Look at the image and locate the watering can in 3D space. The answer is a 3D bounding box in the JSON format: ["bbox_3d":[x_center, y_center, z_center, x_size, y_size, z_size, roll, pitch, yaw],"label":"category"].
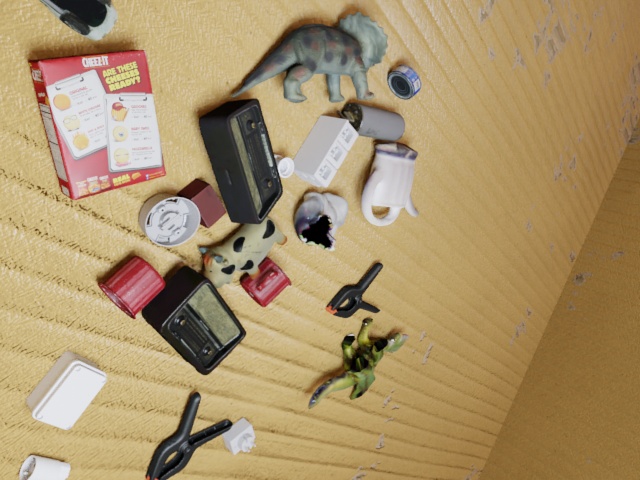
[{"bbox_3d":[0.207,-0.151,1.399,0.349,0.104,0.222,-7,110,-58],"label":"watering can"}]

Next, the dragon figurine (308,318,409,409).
[{"bbox_3d":[0.120,0.390,1.508,0.416,0.123,0.237,-39,137,-27],"label":"dragon figurine"}]

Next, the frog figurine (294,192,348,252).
[{"bbox_3d":[0.004,-0.062,1.240,0.135,0.122,0.163,59,27,-31],"label":"frog figurine"}]
